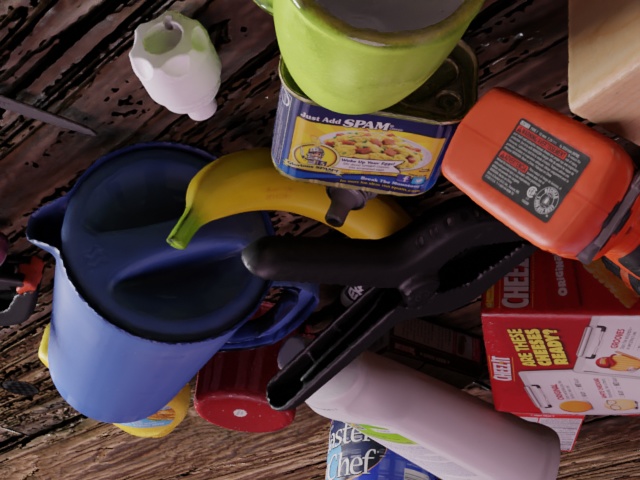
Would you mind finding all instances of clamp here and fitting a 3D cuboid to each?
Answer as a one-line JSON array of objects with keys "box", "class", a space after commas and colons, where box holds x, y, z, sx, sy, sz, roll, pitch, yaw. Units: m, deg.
[{"box": [0.049, 0.029, 0.656, 0.209, 0.036, 0.165, -18, 144, -19], "class": "clamp"}, {"box": [-0.280, 0.053, 0.860, 0.172, 0.039, 0.120, -10, 146, 26], "class": "clamp"}]

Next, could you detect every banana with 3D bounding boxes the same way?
[{"box": [-0.005, -0.018, 0.656, 0.197, 0.069, 0.037, 8, 180, -33], "class": "banana"}]

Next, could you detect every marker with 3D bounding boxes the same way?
[{"box": [0.031, 0.030, 0.776, 0.020, 0.020, 0.121, 13, 149, -10], "class": "marker"}]

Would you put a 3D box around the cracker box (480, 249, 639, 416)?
[{"box": [0.225, 0.061, 0.740, 0.214, 0.072, 0.164, 0, 148, 13], "class": "cracker box"}]

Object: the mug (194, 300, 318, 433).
[{"box": [-0.045, 0.103, 0.854, 0.117, 0.081, 0.093, -4, 148, 18], "class": "mug"}]

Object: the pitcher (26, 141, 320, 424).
[{"box": [-0.113, 0.048, 0.737, 0.149, 0.144, 0.243, 49, 151, 7], "class": "pitcher"}]

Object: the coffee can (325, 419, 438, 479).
[{"box": [0.056, 0.207, 0.952, 0.103, 0.140, 0.103, 5, 150, 3], "class": "coffee can"}]

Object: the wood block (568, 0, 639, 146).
[{"box": [0.202, -0.118, 0.422, 0.090, 0.090, 0.206, 21, 147, -23], "class": "wood block"}]

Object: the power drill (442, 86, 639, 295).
[{"box": [0.151, -0.011, 0.552, 0.187, 0.057, 0.185, 24, -170, -37], "class": "power drill"}]

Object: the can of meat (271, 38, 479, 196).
[{"box": [0.026, -0.069, 0.574, 0.102, 0.057, 0.084, 9, 151, -4], "class": "can of meat"}]

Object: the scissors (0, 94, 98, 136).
[{"box": [-0.226, -0.105, 0.604, 0.201, 0.016, 0.096, 10, 149, -6], "class": "scissors"}]

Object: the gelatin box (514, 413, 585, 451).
[{"box": [0.193, 0.158, 0.952, 0.073, 0.030, 0.089, 2, 149, 6], "class": "gelatin box"}]

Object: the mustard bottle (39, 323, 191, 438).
[{"box": [-0.167, 0.130, 0.948, 0.096, 0.058, 0.191, -1, 148, 14], "class": "mustard bottle"}]

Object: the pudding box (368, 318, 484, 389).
[{"box": [0.067, 0.103, 0.876, 0.090, 0.039, 0.114, 18, 150, -20], "class": "pudding box"}]

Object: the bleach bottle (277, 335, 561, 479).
[{"box": [0.072, 0.132, 0.813, 0.250, 0.068, 0.103, 32, 155, -36], "class": "bleach bottle"}]
